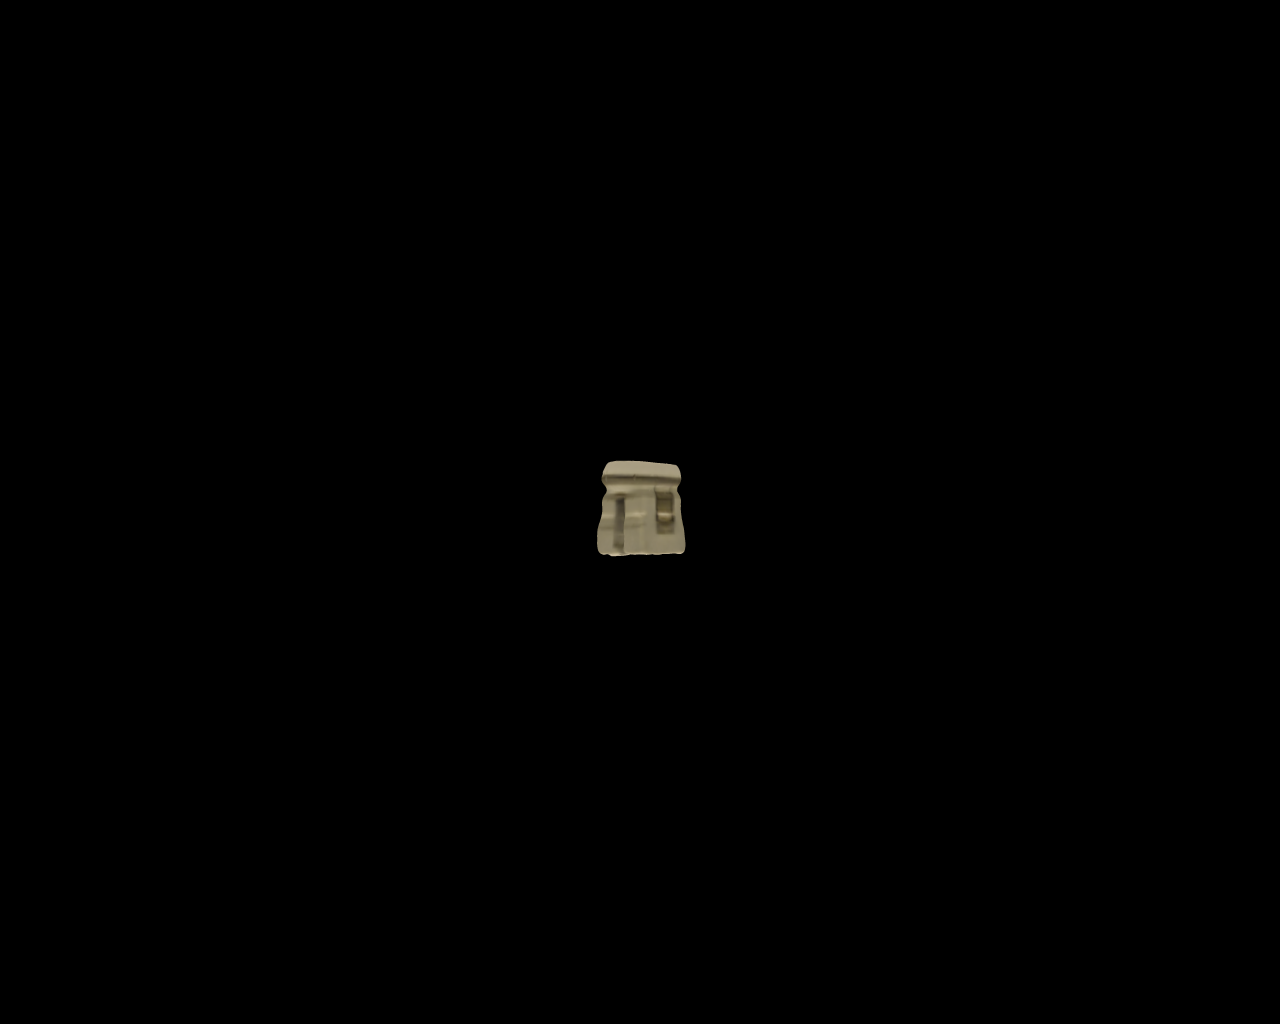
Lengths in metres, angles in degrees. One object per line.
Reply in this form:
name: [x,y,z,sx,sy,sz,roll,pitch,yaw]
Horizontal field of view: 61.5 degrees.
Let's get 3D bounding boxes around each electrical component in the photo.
electrical component: [0.001,-0.003,0.650,0.048,0.055,0.066,2,-3,-43]
